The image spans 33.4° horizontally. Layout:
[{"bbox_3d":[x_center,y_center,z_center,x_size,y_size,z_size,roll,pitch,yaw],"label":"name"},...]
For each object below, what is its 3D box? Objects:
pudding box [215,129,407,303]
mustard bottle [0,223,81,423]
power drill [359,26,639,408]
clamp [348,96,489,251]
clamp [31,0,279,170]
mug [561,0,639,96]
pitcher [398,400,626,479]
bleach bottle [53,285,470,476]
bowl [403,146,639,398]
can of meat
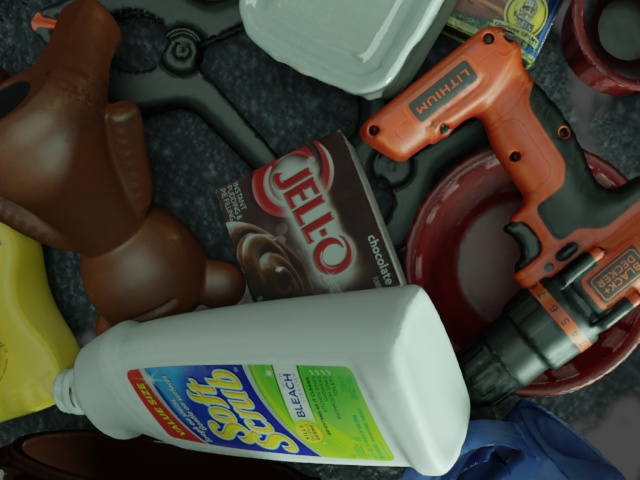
[{"bbox_3d":[-0.004,0.001,0.659,0.090,0.039,0.113,-26,70,13],"label":"pudding box"},{"bbox_3d":[-0.225,0.024,0.707,0.096,0.058,0.191,-20,89,25],"label":"mustard bottle"},{"bbox_3d":[0.109,-0.016,0.634,0.184,0.057,0.187,-40,91,4],"label":"power drill"},{"bbox_3d":[0.058,-0.051,0.701,0.120,0.039,0.171,20,99,5],"label":"clamp"},{"bbox_3d":[-0.086,-0.113,0.708,0.210,0.036,0.164,5,91,0],"label":"clamp"},{"bbox_3d":[0.209,-0.132,0.668,0.117,0.081,0.093,13,92,3],"label":"mug"},{"bbox_3d":[0.085,0.220,0.650,0.149,0.144,0.243,45,102,15],"label":"pitcher"},{"bbox_3d":[-0.048,0.087,0.617,0.251,0.068,0.102,-8,118,29],"label":"bleach bottle"},{"bbox_3d":[0.134,0.017,0.689,0.162,0.055,0.162,0,91,3],"label":"bowl"},{"bbox_3d":[0.110,-0.168,0.687,0.102,0.057,0.084,26,95,3],"label":"can of meat"}]
